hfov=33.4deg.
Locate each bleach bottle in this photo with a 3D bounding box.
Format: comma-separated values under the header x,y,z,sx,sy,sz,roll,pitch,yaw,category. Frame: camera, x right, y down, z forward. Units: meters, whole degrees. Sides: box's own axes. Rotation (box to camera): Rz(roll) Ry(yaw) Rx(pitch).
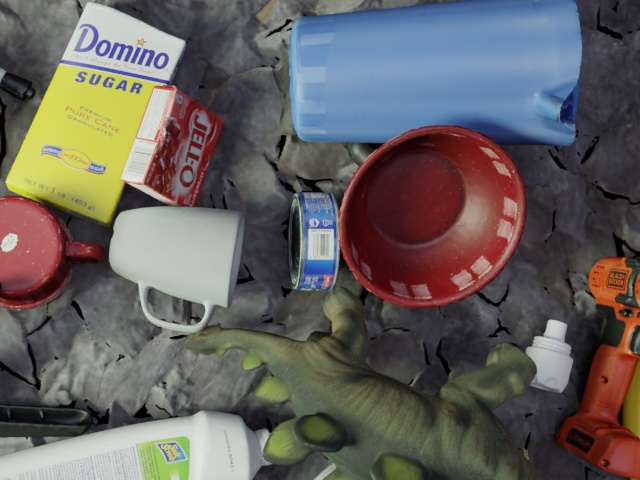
x,y,z,sx,sy,sz,roll,pitch,yaw,category
-0.152,0.204,0.879,0.250,0.068,0.102,-10,88,-14,bleach bottle

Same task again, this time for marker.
x,y,z,sx,sy,sz,roll,pitch,yaw,category
-0.301,-0.152,0.914,0.121,0.020,0.020,26,79,-7,marker

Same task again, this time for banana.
x,y,z,sx,sy,sz,roll,pitch,yaw,category
0.311,0.160,0.985,0.069,0.037,0.198,15,81,-9,banana

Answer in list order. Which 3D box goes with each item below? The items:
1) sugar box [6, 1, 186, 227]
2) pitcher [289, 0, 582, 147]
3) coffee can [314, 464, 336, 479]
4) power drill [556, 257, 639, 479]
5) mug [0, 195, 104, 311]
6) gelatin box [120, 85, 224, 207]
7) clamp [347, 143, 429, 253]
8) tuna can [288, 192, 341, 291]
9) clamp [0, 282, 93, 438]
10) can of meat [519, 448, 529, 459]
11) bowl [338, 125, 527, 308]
x,y,z,sx,sy,sz,roll,pitch,yaw,category
-0.190,-0.108,0.917,0.093,0.048,0.176,22,81,-8,sugar box
0.098,-0.148,0.927,0.243,0.149,0.145,-1,80,3,pitcher
0.050,0.256,0.860,0.140,0.103,0.102,38,76,28,coffee can
0.274,0.106,0.920,0.057,0.184,0.187,16,89,-11,power drill
-0.237,0.010,0.875,0.117,0.081,0.093,4,82,-10,mug
-0.124,-0.078,0.912,0.030,0.073,0.089,12,79,33,gelatin box
0.092,-0.032,0.967,0.120,0.039,0.171,-7,78,-5,clamp
-0.006,0.001,0.919,0.033,0.086,0.086,0,83,-9,tuna can
-0.305,0.126,0.843,0.210,0.036,0.164,-20,122,-6,clamp
0.126,0.222,0.932,0.084,0.057,0.102,15,80,-7,can of meat
0.089,-0.026,0.900,0.162,0.055,0.162,-4,112,-10,bowl
